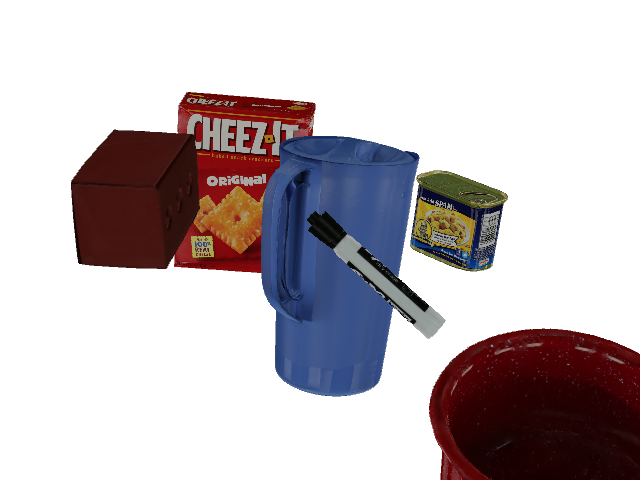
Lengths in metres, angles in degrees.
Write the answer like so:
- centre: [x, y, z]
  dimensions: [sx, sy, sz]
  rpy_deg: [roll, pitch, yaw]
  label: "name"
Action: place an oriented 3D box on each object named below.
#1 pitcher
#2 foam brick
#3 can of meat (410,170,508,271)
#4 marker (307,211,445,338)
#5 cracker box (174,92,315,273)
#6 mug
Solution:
- centre: [0.010, 0.025, 1.034]
  dimensions: [0.149, 0.243, 0.145]
  rpy_deg: [3, 16, -7]
  label: "pitcher"
- centre: [-0.105, -0.025, 0.614]
  dimensions: [0.051, 0.053, 0.078]
  rpy_deg: [5, 30, 8]
  label: "foam brick"
- centre: [0.150, -0.021, 1.180]
  dimensions: [0.102, 0.084, 0.057]
  rpy_deg: [25, 29, 38]
  label: "can of meat"
- centre: [0.038, 0.023, 0.756]
  dimensions: [0.121, 0.020, 0.020]
  rpy_deg: [42, 1, 2]
  label: "marker"
- centre: [-0.096, -0.068, 1.329]
  dimensions: [0.164, 0.214, 0.072]
  rpy_deg: [5, 22, 1]
  label: "cracker box"
- centre: [0.098, 0.094, 0.394]
  dimensions: [0.117, 0.081, 0.093]
  rpy_deg: [4, 36, 9]
  label: "mug"
